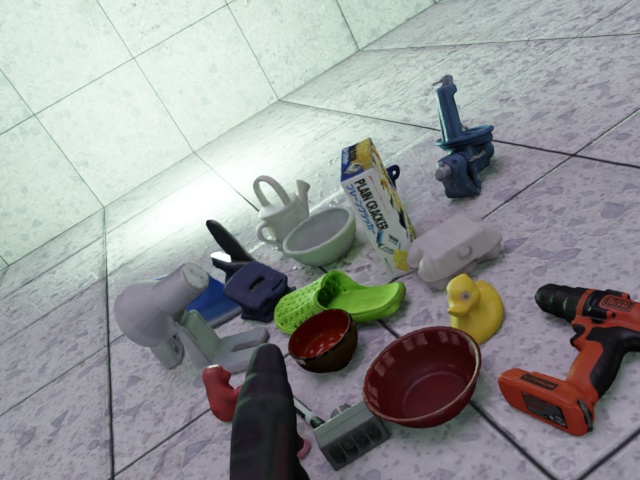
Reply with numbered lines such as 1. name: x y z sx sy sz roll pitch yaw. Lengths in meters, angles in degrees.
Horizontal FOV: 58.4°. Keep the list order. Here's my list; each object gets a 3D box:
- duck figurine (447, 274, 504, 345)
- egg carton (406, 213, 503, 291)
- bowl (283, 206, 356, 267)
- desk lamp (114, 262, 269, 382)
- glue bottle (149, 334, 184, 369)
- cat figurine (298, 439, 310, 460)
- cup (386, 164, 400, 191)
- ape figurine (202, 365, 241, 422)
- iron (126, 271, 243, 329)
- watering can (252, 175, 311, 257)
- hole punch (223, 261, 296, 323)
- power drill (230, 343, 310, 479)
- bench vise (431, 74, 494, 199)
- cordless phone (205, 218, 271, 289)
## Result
1. duck figurine: 0.212 0.086 0.812 0.077 0.086 0.105 -5 34 43
2. egg carton: 0.222 0.017 0.952 0.150 0.069 0.107 -32 25 -4
3. bowl: 0.011 0.004 1.201 0.167 0.075 0.167 -24 25 12
4. desk lamp: -0.234 0.144 1.033 0.203 0.214 0.118 -20 27 21
5. glue bottle: -0.333 0.172 1.135 0.037 0.173 0.078 -27 25 6
6. cat figurine: -0.074 0.257 0.758 0.067 0.118 0.128 -10 31 36
7. cup: 0.140 -0.099 1.233 0.118 0.095 0.091 -39 26 -20
8. ape figurine: -0.153 0.237 0.914 0.076 0.092 0.077 -43 28 -27
9. iron: -0.285 0.121 1.219 0.257 0.142 0.118 -20 26 20
10. watering can: -0.085 -0.070 1.302 0.100 0.194 0.173 -14 29 31
11. hole punch: -0.119 0.099 1.142 0.100 0.091 0.109 -2 37 46
12. power drill: -0.029 0.251 0.611 0.075 0.209 0.229 -23 25 14
13. bench vise: 0.278 -0.207 1.138 0.121 0.220 0.207 -17 28 26
14. cordless phone: -0.203 0.017 1.276 0.094 0.185 0.147 -41 27 -23
